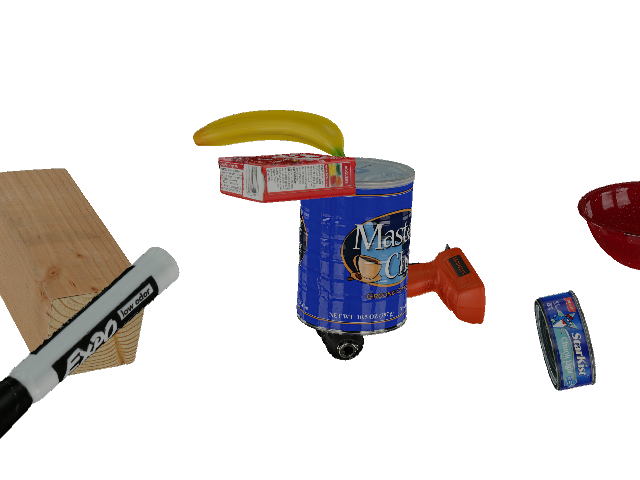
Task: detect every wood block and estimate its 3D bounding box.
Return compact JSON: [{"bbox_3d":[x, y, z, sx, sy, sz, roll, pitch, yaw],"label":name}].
[{"bbox_3d":[-0.249,0.024,1.005,0.090,0.091,0.206,-7,38,-33],"label":"wood block"}]

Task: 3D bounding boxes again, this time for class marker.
[{"bbox_3d":[-0.105,0.044,0.456,0.020,0.020,0.121,0,34,42],"label":"marker"}]

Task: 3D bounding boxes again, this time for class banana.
[{"bbox_3d":[-0.053,-0.130,1.280,0.198,0.037,0.069,8,39,18],"label":"banana"}]

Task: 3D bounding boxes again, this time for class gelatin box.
[{"bbox_3d":[-0.026,-0.048,0.777,0.073,0.030,0.089,-5,9,-24],"label":"gelatin box"}]

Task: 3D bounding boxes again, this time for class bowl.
[{"bbox_3d":[0.348,-0.010,1.106,0.162,0.055,0.162,-3,23,1],"label":"bowl"}]

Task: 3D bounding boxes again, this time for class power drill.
[{"bbox_3d":[0.079,0.064,1.158,0.187,0.057,0.184,-4,28,-8],"label":"power drill"}]

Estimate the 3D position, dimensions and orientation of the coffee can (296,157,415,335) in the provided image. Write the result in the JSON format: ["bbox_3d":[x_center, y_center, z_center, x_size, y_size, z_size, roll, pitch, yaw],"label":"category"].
[{"bbox_3d":[0.031,0.003,0.970,0.103,0.140,0.103,2,16,-1],"label":"coffee can"}]

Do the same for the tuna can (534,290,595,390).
[{"bbox_3d":[0.217,0.089,0.950,0.034,0.086,0.086,-12,-1,4],"label":"tuna can"}]
